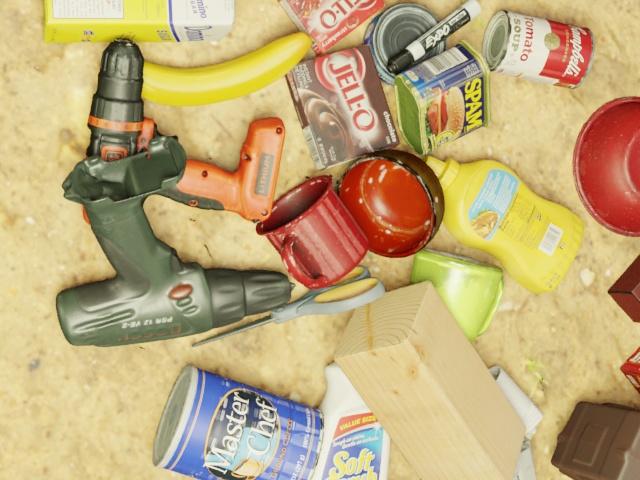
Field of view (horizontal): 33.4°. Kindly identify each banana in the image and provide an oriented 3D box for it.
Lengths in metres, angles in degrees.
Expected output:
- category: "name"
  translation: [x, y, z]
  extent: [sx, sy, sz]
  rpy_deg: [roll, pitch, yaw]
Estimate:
- category: "banana"
  translation: [-0.105, -0.166, 1.059]
  extent: [0.197, 0.070, 0.037]
  rpy_deg: [-7, 49, -10]

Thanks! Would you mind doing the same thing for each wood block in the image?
- category: "wood block"
  translation: [0.113, 0.154, 1.063]
  extent: [0.206, 0.090, 0.090]
  rpy_deg: [55, 40, -22]

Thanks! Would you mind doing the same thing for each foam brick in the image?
- category: "foam brick"
  translation: [0.373, 0.049, 1.193]
  extent: [0.078, 0.051, 0.053]
  rpy_deg: [-45, 99, -12]

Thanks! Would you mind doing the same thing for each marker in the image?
- category: "marker"
  translation: [0.117, -0.210, 1.106]
  extent: [0.121, 0.020, 0.020]
  rpy_deg: [-38, 99, -13]

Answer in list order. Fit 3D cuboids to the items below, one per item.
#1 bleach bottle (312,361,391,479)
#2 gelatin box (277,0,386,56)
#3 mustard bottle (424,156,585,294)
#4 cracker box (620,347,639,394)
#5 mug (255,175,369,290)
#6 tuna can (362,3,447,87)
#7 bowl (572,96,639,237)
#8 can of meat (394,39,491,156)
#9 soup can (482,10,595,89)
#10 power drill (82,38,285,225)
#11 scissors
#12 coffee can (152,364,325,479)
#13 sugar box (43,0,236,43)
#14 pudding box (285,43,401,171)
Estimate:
- category: "bleach bottle"
  translation: [0.020, 0.221, 1.091]
  extent: [0.102, 0.068, 0.251]
  rpy_deg: [8, 85, -16]
- category: "gelatin box"
  translation: [0.013, -0.247, 1.109]
  extent: [0.089, 0.030, 0.073]
  rpy_deg: [-38, 99, -12]
- category: "mustard bottle"
  translation: [0.186, -0.030, 1.139]
  extent: [0.191, 0.058, 0.096]
  rpy_deg: [34, 73, -13]
- category: "cracker box"
  translation: [0.474, 0.134, 1.209]
  extent: [0.213, 0.072, 0.164]
  rpy_deg: [-43, 99, -11]
- category: "mug"
  translation: [-0.007, 0.001, 1.059]
  extent: [0.093, 0.117, 0.081]
  rpy_deg: [-26, 112, 28]
- category: "tuna can"
  translation: [0.090, -0.206, 1.128]
  extent: [0.086, 0.034, 0.086]
  rpy_deg: [0, 89, -15]
- category: "bowl"
  translation: [0.367, -0.083, 1.192]
  extent: [0.162, 0.055, 0.162]
  rpy_deg: [0, 90, -15]
- category: "can of meat"
  translation: [0.127, -0.145, 1.106]
  extent: [0.084, 0.102, 0.057]
  rpy_deg: [-27, 52, -12]
- category: "soup can"
  translation: [0.234, -0.205, 1.151]
  extent: [0.102, 0.069, 0.068]
  rpy_deg: [9, 87, -14]
- category: "power drill"
  translation: [-0.132, -0.094, 1.037]
  extent: [0.187, 0.057, 0.184]
  rpy_deg: [6, 107, -14]
- category: "scissors"
  translation: [-0.029, 0.066, 1.093]
  extent: [0.202, 0.096, 0.016]
  rpy_deg: [-15, 108, 15]
- category: "coffee can"
  translation: [-0.080, 0.192, 1.041]
  extent: [0.140, 0.103, 0.103]
  rpy_deg: [21, 84, -14]
- category: "sugar box"
  translation: [-0.175, -0.216, 1.025]
  extent: [0.176, 0.093, 0.048]
  rpy_deg: [-1, 90, -15]
- category: "pudding box"
  translation: [0.022, -0.138, 1.106]
  extent: [0.090, 0.039, 0.113]
  rpy_deg: [-19, 94, -15]
